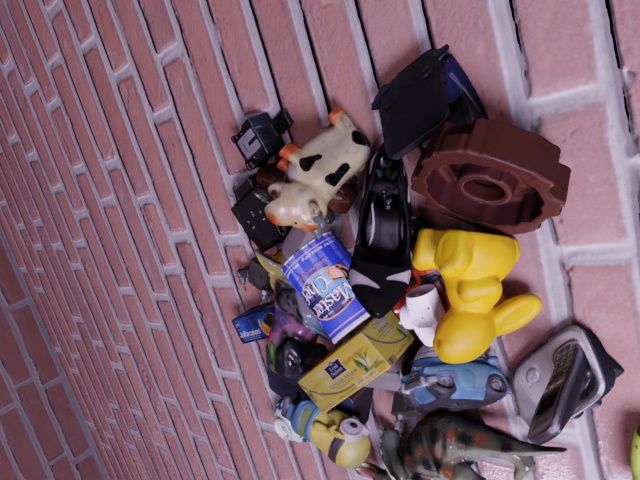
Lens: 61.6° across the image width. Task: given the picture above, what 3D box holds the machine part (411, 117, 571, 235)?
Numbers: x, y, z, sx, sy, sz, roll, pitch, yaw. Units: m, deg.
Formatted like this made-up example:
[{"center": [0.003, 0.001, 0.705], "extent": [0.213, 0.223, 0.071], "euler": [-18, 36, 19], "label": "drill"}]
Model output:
[{"center": [0.195, -0.071, 0.626], "extent": [0.179, 0.056, 0.179], "euler": [19, 161, 7], "label": "machine part"}]

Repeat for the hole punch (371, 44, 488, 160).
[{"center": [0.143, -0.165, 0.690], "extent": [0.142, 0.092, 0.116], "euler": [-32, 59, 51], "label": "hole punch"}]

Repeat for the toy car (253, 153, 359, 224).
[{"center": [-0.029, -0.090, 0.879], "extent": [0.202, 0.089, 0.053], "euler": [21, 160, 38], "label": "toy car"}]

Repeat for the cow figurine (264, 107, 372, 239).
[{"center": [-0.002, -0.089, 0.785], "extent": [0.127, 0.195, 0.085], "euler": [45, 161, 10], "label": "cow figurine"}]

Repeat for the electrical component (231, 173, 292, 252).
[{"center": [-0.104, -0.055, 0.999], "extent": [0.115, 0.058, 0.134], "euler": [-36, 85, 46], "label": "electrical component"}]

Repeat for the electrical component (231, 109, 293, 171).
[{"center": [-0.097, -0.179, 0.935], "extent": [0.119, 0.048, 0.074], "euler": [-25, 93, 50], "label": "electrical component"}]

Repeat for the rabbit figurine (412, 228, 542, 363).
[{"center": [0.195, 0.075, 0.700], "extent": [0.122, 0.162, 0.173], "euler": [-3, 77, 65], "label": "rabbit figurine"}]

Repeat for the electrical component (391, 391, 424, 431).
[{"center": [0.150, 0.273, 0.902], "extent": [0.021, 0.094, 0.063], "euler": [35, 145, -23], "label": "electrical component"}]

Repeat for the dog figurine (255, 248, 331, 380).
[{"center": [-0.060, 0.117, 0.969], "extent": [0.219, 0.191, 0.108], "euler": [48, 175, 5], "label": "dog figurine"}]

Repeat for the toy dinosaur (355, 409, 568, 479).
[{"center": [0.203, 0.347, 0.872], "extent": [0.192, 0.131, 0.404], "euler": [45, 129, 18], "label": "toy dinosaur"}]

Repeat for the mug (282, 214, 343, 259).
[{"center": [-0.002, -0.003, 0.910], "extent": [0.110, 0.081, 0.107], "euler": [44, 126, 25], "label": "mug"}]

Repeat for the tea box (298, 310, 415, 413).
[{"center": [0.055, 0.188, 0.836], "extent": [0.068, 0.098, 0.169], "euler": [49, 124, 8], "label": "tea box"}]

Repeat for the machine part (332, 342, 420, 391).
[{"center": [0.098, 0.216, 0.928], "extent": [0.243, 0.079, 0.079], "euler": [-10, 104, 47], "label": "machine part"}]

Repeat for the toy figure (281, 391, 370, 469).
[{"center": [0.011, 0.338, 0.969], "extent": [0.180, 0.082, 0.089], "euler": [15, 117, 35], "label": "toy figure"}]

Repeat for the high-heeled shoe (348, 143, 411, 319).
[{"center": [0.089, -0.023, 0.714], "extent": [0.086, 0.249, 0.145], "euler": [6, 126, -1], "label": "high-heeled shoe"}]

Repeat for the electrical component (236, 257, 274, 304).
[{"center": [-0.124, 0.080, 1.099], "extent": [0.102, 0.045, 0.078], "euler": [37, 134, 26], "label": "electrical component"}]

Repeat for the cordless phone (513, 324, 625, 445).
[{"center": [0.281, 0.201, 0.659], "extent": [0.089, 0.184, 0.146], "euler": [44, 135, 13], "label": "cordless phone"}]

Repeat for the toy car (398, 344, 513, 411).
[{"center": [0.193, 0.192, 0.792], "extent": [0.109, 0.161, 0.103], "euler": [-45, 40, 51], "label": "toy car"}]

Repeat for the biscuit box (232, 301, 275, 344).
[{"center": [-0.102, 0.164, 1.110], "extent": [0.203, 0.059, 0.062], "euler": [-23, 94, 48], "label": "biscuit box"}]

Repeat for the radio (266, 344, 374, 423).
[{"center": [-0.005, 0.288, 1.073], "extent": [0.230, 0.073, 0.131], "euler": [25, 128, 35], "label": "radio"}]
